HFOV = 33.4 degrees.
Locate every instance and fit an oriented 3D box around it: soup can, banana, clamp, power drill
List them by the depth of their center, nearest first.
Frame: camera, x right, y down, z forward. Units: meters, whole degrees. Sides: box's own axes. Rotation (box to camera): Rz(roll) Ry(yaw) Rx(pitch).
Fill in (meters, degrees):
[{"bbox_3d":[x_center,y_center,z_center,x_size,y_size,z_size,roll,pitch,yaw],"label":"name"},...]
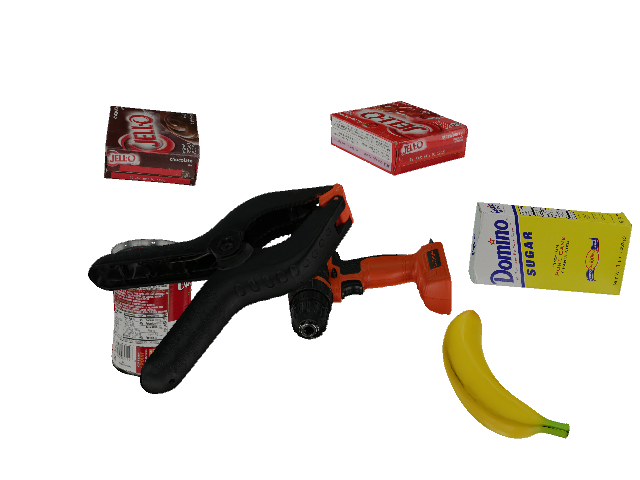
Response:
[{"bbox_3d":[-0.054,0.023,0.652,0.171,0.120,0.039,-25,-40,-1],"label":"clamp"},{"bbox_3d":[-0.144,0.057,0.907,0.068,0.102,0.068,3,17,-1],"label":"soup can"},{"bbox_3d":[0.148,0.122,0.966,0.069,0.037,0.198,6,27,-22],"label":"banana"},{"bbox_3d":[0.056,0.054,1.239,0.187,0.057,0.184,-2,28,2],"label":"power drill"}]

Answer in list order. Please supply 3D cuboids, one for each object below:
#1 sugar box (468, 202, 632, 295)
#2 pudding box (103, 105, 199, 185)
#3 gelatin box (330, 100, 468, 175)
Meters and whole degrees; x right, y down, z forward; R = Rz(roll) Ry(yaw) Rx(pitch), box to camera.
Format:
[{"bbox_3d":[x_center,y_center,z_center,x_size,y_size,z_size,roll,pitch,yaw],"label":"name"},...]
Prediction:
[{"bbox_3d":[0.268,0.010,1.256,0.176,0.093,0.048,3,21,0],"label":"sugar box"},{"bbox_3d":[-0.169,-0.096,1.066,0.090,0.039,0.113,5,25,-11],"label":"pudding box"},{"bbox_3d":[0.062,-0.085,0.856,0.073,0.030,0.089,-15,28,-30],"label":"gelatin box"}]
